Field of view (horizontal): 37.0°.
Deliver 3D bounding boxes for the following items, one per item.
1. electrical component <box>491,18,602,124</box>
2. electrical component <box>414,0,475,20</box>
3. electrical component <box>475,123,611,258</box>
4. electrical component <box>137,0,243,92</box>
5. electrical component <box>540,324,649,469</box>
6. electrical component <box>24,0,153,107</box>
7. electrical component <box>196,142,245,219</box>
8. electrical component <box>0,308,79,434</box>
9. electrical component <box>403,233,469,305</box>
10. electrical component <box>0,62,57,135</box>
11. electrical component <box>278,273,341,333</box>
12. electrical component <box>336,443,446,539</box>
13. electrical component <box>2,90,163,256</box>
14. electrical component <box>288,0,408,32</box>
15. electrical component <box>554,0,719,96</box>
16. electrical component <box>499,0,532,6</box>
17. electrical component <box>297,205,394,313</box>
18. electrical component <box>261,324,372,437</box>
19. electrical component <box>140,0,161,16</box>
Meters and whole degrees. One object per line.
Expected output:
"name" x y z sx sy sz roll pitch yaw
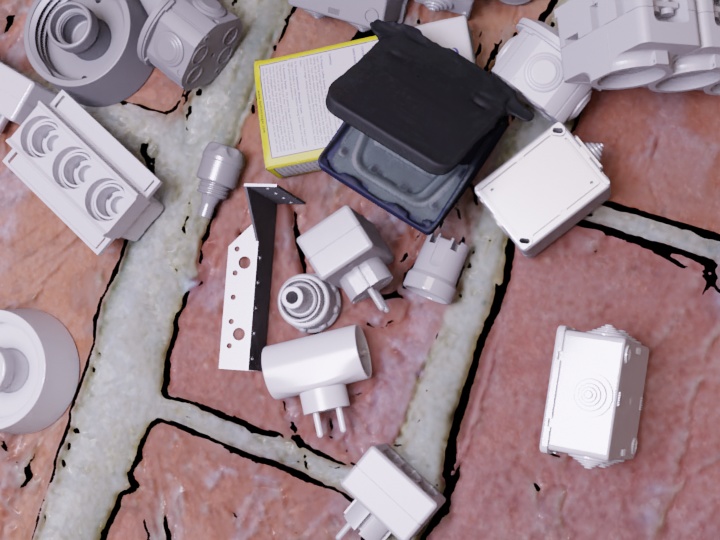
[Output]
"electrical component" 0.141 -0.148 0.807 0.080 0.080 0.051 40 98 15
"electrical component" 0.075 -0.251 0.826 0.048 0.099 0.099 16 87 2
"electrical component" 0.143 -0.062 0.805 0.096 0.061 0.061 -38 77 7
"electrical component" -0.139 -0.190 0.880 0.051 0.080 0.080 39 93 9
"electrical component" 0.169 0.089 0.762 0.048 0.100 0.099 7 85 27
"electrical component" -0.232 -0.198 0.912 0.108 0.060 0.108 -2 83 14
"electrical component" -0.119 -0.072 0.884 0.035 0.035 0.061 19 90 15
"electrical component" -0.297 0.083 0.894 0.108 0.060 0.108 -2 83 14
"electrical component" 0.060 -0.002 0.830 0.040 0.040 0.046 21 83 15
"electrical component" -0.321 -0.142 0.934 0.083 0.047 0.075 31 91 15
"electrical component" -0.044 0.024 0.839 0.048 0.062 0.048 -1 84 13
"electrical component" 0.014 0.182 0.814 0.066 0.047 0.076 41 94 14
"electrical component" -0.226 -0.079 0.895 0.121 0.063 0.078 42 94 15
"electrical component" -0.006 -0.243 0.850 0.100 0.048 0.099 19 119 15
"electrical component" 0.225 -0.161 0.746 0.150 0.089 0.061 -2 83 -25
"electrical component" 0.119 -0.233 0.831 0.043 0.062 0.043 -2 83 13
"electrical component" 0.000 0.000 0.821 0.047 0.083 0.075 -34 77 7
"electrical component" -0.030 0.089 0.838 0.077 0.043 0.079 -14 80 12
"electrical component" -0.170 -0.243 0.911 0.045 0.045 0.055 -32 78 8
